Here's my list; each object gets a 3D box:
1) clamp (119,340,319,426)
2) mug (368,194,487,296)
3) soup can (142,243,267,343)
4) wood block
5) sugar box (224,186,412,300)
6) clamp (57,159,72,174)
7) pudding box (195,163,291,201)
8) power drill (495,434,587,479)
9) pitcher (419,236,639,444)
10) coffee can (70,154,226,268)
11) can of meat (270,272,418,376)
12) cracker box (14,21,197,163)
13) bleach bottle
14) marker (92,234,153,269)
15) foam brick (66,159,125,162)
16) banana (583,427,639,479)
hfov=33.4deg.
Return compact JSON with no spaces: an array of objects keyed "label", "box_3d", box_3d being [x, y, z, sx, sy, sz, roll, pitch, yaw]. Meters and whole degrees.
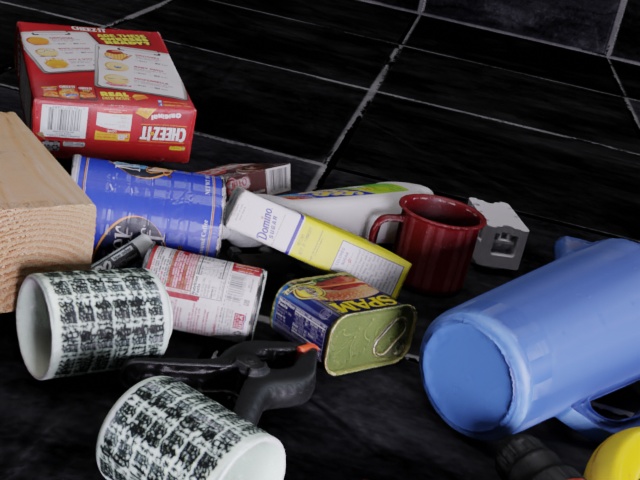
[{"label":"clamp","box_3d":[-0.067,0.106,0.820,0.120,0.039,0.171,28,20,22]},{"label":"mug","box_3d":[0.107,0.005,1.108,0.117,0.081,0.093,7,22,-14]},{"label":"soup can","box_3d":[-0.101,0.046,0.909,0.102,0.068,0.068,12,21,-1]},{"label":"wood block","box_3d":[-0.268,-0.030,0.896,0.090,0.091,0.206,-6,29,-32]},{"label":"sugar box","box_3d":[-0.007,0.001,1.026,0.176,0.048,0.093,26,0,-10]},{"label":"clamp","box_3d":[-0.330,-0.067,1.113,0.165,0.036,0.209,29,25,37]},{"label":"pudding box","box_3d":[-0.100,-0.062,1.191,0.090,0.039,0.113,4,11,37]},{"label":"power drill","box_3d":[0.113,0.187,0.685,0.187,0.057,0.185,2,24,-25]},{"label":"pitcher","box_3d":[0.203,0.092,0.901,0.149,0.145,0.242,15,21,43]},{"label":"coffee can","box_3d":[-0.165,-0.019,0.992,0.140,0.103,0.103,8,22,-12]},{"label":"can of meat","box_3d":[0.019,0.070,0.933,0.101,0.057,0.084,-6,25,-40]},{"label":"cracker box","box_3d":[-0.237,-0.161,1.149,0.164,0.072,0.214,1,31,-21]},{"label":"bleach bottle","box_3d":[-0.003,-0.023,1.136,0.250,0.068,0.103,-5,11,-34]},{"label":"marker","box_3d":[-0.193,0.032,0.907,0.120,0.020,0.020,-34,46,-30]},{"label":"foam brick","box_3d":[-0.252,-0.113,1.218,0.053,0.078,0.051,18,22,10]},{"label":"banana","box_3d":[0.235,0.181,0.805,0.069,0.037,0.197,41,29,8]}]
